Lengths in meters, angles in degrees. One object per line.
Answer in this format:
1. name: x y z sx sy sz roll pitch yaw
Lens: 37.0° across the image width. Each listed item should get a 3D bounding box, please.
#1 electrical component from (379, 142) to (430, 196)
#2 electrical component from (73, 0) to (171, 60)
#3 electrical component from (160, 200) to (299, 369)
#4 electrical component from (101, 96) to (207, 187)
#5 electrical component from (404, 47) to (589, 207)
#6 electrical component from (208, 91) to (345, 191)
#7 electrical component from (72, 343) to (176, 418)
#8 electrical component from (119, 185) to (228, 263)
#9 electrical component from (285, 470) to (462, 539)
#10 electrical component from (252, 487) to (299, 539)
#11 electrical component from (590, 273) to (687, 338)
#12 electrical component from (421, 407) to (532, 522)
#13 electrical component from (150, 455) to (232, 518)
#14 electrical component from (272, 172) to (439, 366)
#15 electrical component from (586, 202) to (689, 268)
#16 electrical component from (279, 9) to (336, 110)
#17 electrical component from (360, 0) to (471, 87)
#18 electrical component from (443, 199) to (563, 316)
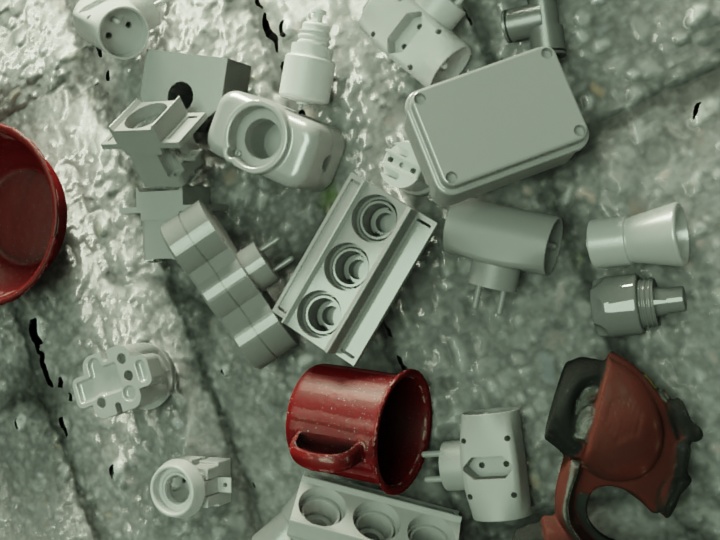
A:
1. electrical component: 0.039 -0.077 0.808 0.040 0.046 0.040 0 91 24
2. electrical component: -0.194 -0.214 0.903 0.079 0.043 0.077 -33 33 -15
3. electrical component: -0.088 0.003 0.846 0.074 0.052 0.138 -34 98 2
4. electrical component: -0.160 -0.100 0.861 0.081 0.042 0.063 3 131 30
5. electrical component: 0.094 -0.100 0.754 0.113 0.057 0.078 -20 82 -5
6. electrical component: -0.069 -0.102 0.848 0.095 0.059 0.053 25 100 22
7. electrical component: -0.192 0.091 0.906 0.078 0.057 0.058 -21 82 23
8. electrical component: -0.155 -0.038 0.897 0.081 0.042 0.063 -1 91 24
9. electrical component: 0.007 0.203 0.795 0.121 0.078 0.063 14 128 1
10. electrical component: -0.050 0.202 0.854 0.044 0.044 0.065 41 100 18
11. electrical component: 0.193 0.023 0.743 0.062 0.043 0.043 -8 87 23
12. electrical component: 0.083 0.143 0.792 0.079 0.043 0.077 -8 87 23
13. electrical component: -0.139 0.176 0.884 0.066 0.055 0.048 -1 90 24
14. electrical component: 0.000 0.000 0.811 0.079 0.063 0.121 32 96 20
15. electrical component: 0.191 -0.021 0.746 0.065 0.044 0.044 -7 88 28
16. electrical component: -0.039 -0.165 0.845 0.040 0.040 0.078 13 95 23
17. electrical component: 0.052 -0.187 0.803 0.077 0.043 0.079 45 106 17
18. electrical component: 0.100 -0.007 0.783 0.077 0.043 0.079 14 96 23
